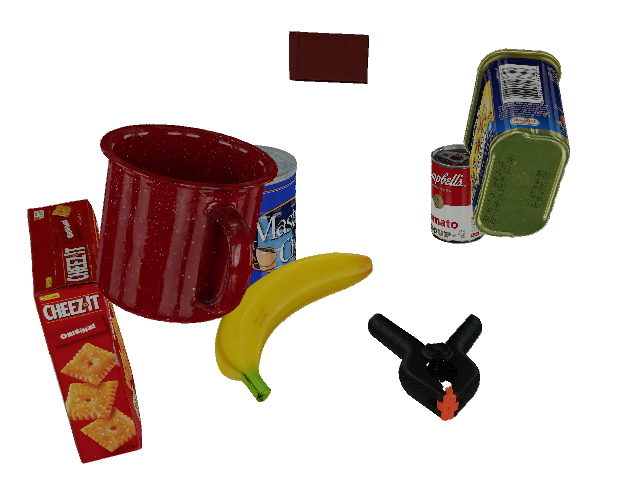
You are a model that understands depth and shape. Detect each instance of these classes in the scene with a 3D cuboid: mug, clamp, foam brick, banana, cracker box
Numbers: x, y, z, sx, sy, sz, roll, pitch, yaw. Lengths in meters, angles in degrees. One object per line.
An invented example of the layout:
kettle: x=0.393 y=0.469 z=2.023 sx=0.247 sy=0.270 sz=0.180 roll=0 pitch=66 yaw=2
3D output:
mug: x=-0.068 y=-0.004 z=0.560 sx=0.093 sy=0.081 sz=0.117 roll=-5 pitch=27 yaw=-36
clamp: x=0.124 y=0.119 z=1.072 sx=0.120 sy=0.039 sz=0.171 roll=-9 pitch=30 yaw=-9
foam brick: x=0.008 y=-0.192 z=1.123 sx=0.078 sy=0.051 sz=0.053 roll=1 pitch=11 yaw=-11
banana: x=-0.028 y=0.055 z=0.820 sx=0.070 sy=0.037 sz=0.197 roll=31 pitch=40 yaw=9
cracker box: x=-0.239 y=0.090 z=1.085 sx=0.072 sy=0.214 sz=0.164 roll=-12 pitch=34 yaw=-11

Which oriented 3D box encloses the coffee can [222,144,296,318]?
coffee can: x=-0.073 y=-0.009 z=1.019 sx=0.103 sy=0.140 sz=0.103 roll=0 pitch=24 yaw=0

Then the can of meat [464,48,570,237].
can of meat: x=0.133 y=-0.064 z=0.728 sx=0.057 sy=0.084 sz=0.102 roll=4 pitch=-43 yaw=0

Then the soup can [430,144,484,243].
soup can: x=0.166 y=-0.056 z=1.280 sx=0.068 sy=0.102 sz=0.068 roll=-2 pitch=27 yaw=1
